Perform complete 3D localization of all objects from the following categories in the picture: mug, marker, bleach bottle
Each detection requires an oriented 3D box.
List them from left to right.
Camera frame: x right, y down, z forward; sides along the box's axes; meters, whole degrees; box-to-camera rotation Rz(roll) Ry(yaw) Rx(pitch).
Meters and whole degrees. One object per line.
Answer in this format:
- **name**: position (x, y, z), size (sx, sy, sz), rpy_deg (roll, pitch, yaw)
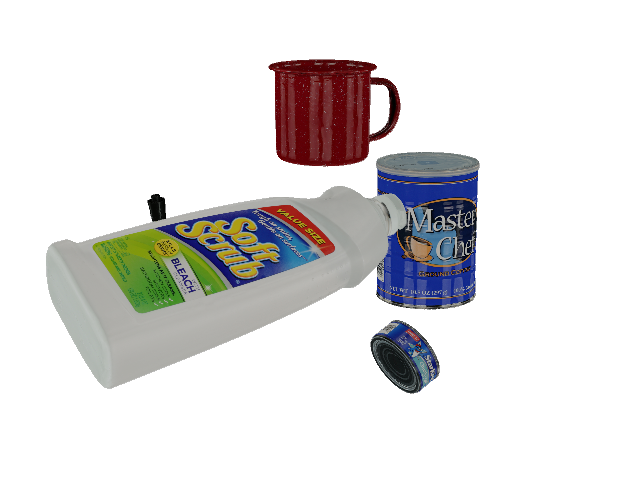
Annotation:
- **marker**: position (-0.173, 0.007, 1.173), size (0.020, 0.121, 0.020), rpy_deg (-5, 22, 2)
- **bleach bottle**: position (-0.053, 0.012, 0.740), size (0.250, 0.103, 0.068), rpy_deg (-21, -33, -27)
- **mug**: position (0.013, -0.112, 0.926), size (0.117, 0.081, 0.093), rpy_deg (-5, 16, -18)

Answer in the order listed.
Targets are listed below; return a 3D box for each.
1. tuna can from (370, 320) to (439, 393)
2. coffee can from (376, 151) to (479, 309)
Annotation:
- **tuna can**: position (0.099, 0.139, 1.271), size (0.033, 0.086, 0.086), rpy_deg (-35, 17, -25)
- **coffee can**: position (0.108, -0.012, 1.082), size (0.103, 0.140, 0.103), rpy_deg (-1, 14, 0)
